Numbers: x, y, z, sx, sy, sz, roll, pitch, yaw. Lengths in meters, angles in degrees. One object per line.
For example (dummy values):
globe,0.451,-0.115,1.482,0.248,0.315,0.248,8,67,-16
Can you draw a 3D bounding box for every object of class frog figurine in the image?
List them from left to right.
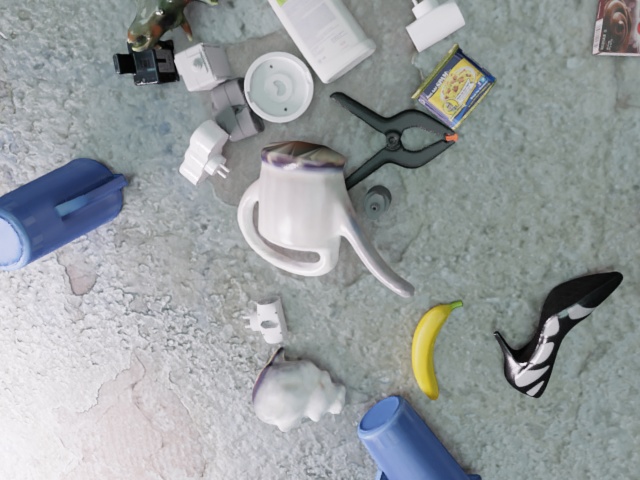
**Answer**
frog figurine,-0.039,0.289,0.945,0.160,0.122,0.137,24,90,16

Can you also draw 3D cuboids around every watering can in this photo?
watering can,0.003,-0.042,0.831,0.349,0.105,0.221,14,110,31
